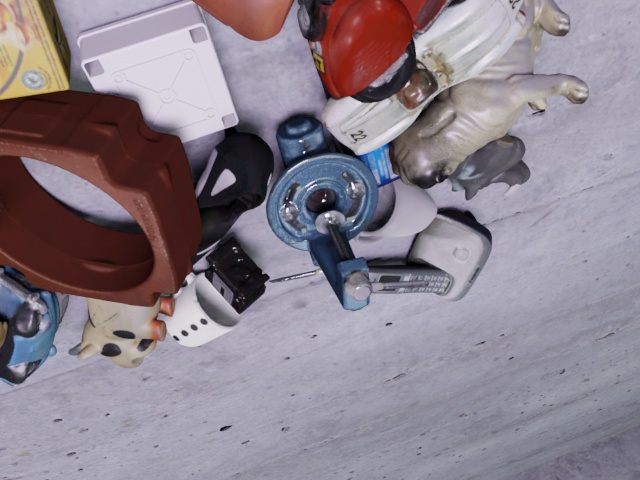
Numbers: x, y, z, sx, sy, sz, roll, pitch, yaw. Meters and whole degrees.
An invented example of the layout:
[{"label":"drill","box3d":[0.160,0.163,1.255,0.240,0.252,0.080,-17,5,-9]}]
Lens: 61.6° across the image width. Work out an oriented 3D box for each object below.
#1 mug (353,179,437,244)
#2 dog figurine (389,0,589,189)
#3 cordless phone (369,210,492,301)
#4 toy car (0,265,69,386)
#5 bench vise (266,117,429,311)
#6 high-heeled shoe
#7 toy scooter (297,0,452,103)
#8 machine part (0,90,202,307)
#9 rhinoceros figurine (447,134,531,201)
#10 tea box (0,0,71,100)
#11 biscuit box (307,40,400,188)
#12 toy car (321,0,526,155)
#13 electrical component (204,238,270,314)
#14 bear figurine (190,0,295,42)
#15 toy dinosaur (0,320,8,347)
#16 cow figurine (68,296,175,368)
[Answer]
[{"label":"mug","box3d":[0.096,-0.034,0.702,0.107,0.081,0.109,5,126,-40]},{"label":"dog figurine","box3d":[0.140,-0.160,0.542,0.191,0.172,0.121,-25,179,-3]},{"label":"cordless phone","box3d":[0.142,0.024,0.786,0.184,0.089,0.146,-1,135,-18]},{"label":"toy car","box3d":[-0.338,0.079,0.602,0.109,0.103,0.161,34,124,-3]},{"label":"bench vise","box3d":[0.009,-0.004,0.578,0.129,0.241,0.223,-9,128,-12]},{"label":"high-heeled shoe","box3d":[-0.112,-0.015,0.573,0.086,0.145,0.248,4,131,-27]},{"label":"toy scooter","box3d":[0.046,-0.196,0.388,0.184,0.075,0.135,-47,134,14]},{"label":"machine part","box3d":[-0.218,-0.035,0.490,0.201,0.087,0.201,8,137,7]},{"label":"rhinoceros figurine","box3d":[0.191,-0.100,0.680,0.190,0.073,0.112,1,133,-25]},{"label":"tea box","box3d":[-0.252,-0.188,0.380,0.098,0.068,0.169,-11,139,-13]},{"label":"biscuit box","box3d":[0.043,-0.141,0.574,0.059,0.063,0.202,-24,140,-1]},{"label":"toy car","box3d":[0.090,-0.156,0.482,0.202,0.056,0.073,-35,139,20]},{"label":"electrical component","box3d":[-0.110,0.052,0.693,0.048,0.075,0.119,-40,175,-24]},{"label":"bear figurine","box3d":[-0.102,-0.231,0.392,0.196,0.132,0.120,24,163,-7]},{"label":"toy dinosaur","box3d":[-0.407,0.066,0.498,0.199,0.105,0.470,29,124,6]},{"label":"cow figurine","box3d":[-0.247,0.084,0.654,0.127,0.085,0.194,3,127,3]}]
